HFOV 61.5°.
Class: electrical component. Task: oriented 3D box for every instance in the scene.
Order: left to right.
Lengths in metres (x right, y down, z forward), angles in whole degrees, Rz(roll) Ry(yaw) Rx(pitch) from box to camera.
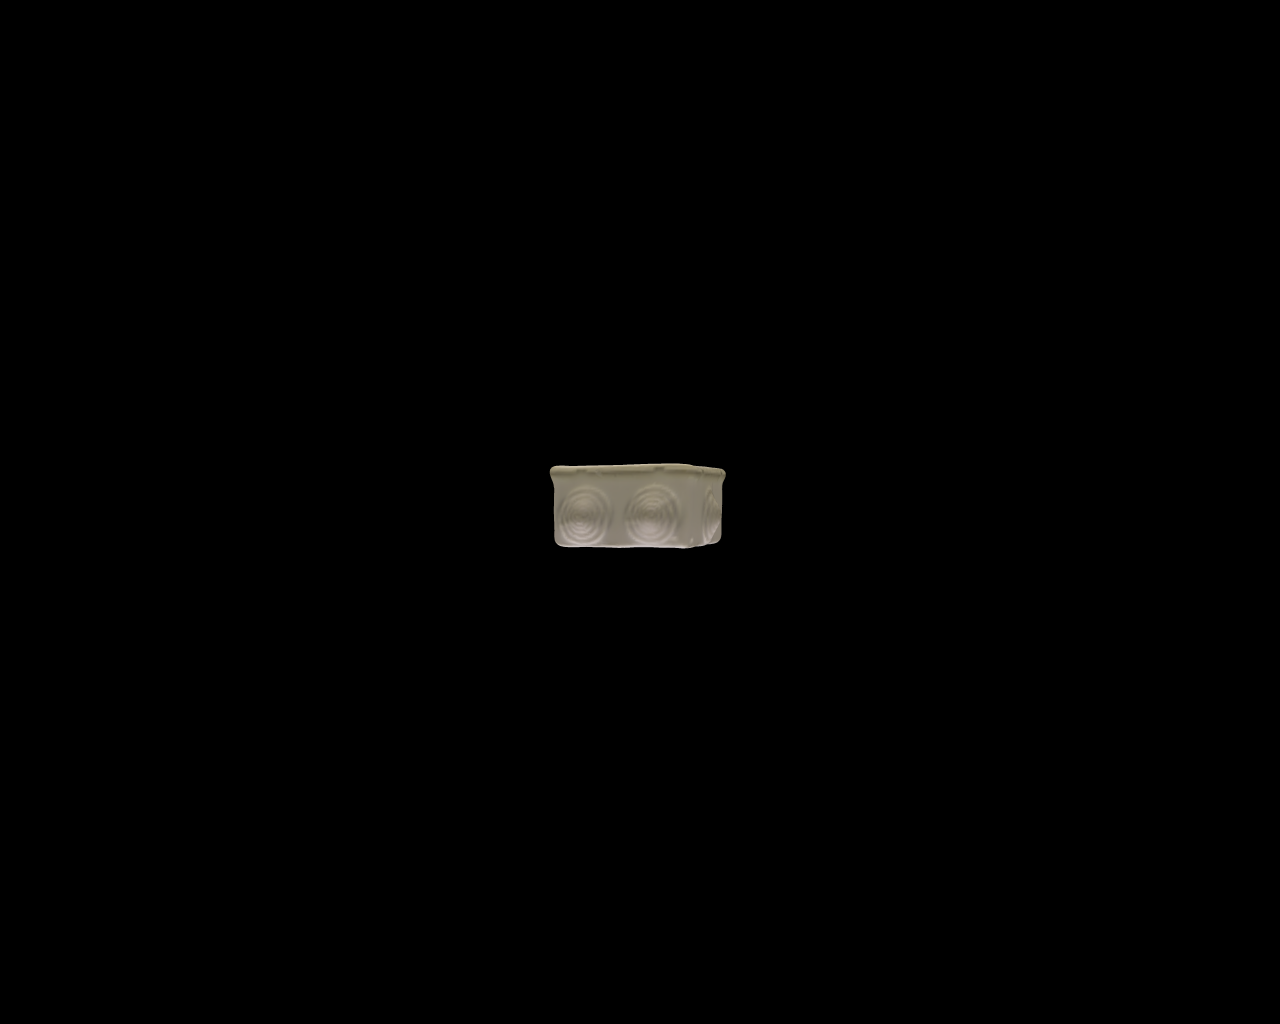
[{"bbox_3d":[0.001,-0.003,0.650,0.100,0.048,0.100,0,0,17],"label":"electrical component"}]
